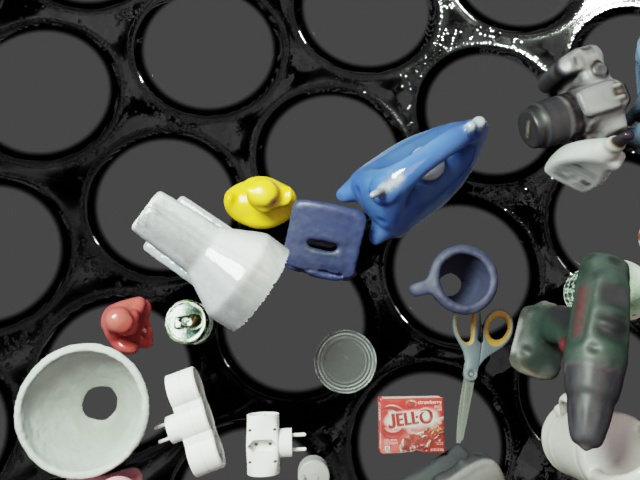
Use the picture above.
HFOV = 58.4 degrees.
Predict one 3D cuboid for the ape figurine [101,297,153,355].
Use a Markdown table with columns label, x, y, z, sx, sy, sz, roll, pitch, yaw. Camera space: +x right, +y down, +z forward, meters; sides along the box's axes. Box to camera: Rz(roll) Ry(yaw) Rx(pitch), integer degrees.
| label | x | y | z | sx | sy | sz | roll | pitch | yaw |
| --- | --- | --- | --- | --- | --- | --- | --- | --- | --- |
| ape figurine | -0.259 | 0.110 | 0.761 | 0.076 | 0.092 | 0.078 | 31 | 81 | 3 |

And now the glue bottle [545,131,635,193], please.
| label | x | y | z | sx | sy | sz | roll | pitch | yaw |
| --- | --- | --- | --- | --- | --- | --- | --- | --- | --- |
| glue bottle | 0.378 | -0.114 | 0.786 | 0.078 | 0.173 | 0.037 | 31 | 81 | 3 |

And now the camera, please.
| label | x | y | z | sx | sy | sz | roll | pitch | yaw |
| --- | --- | --- | --- | --- | --- | --- | --- | --- | --- |
| camera | 0.362 | -0.200 | 0.836 | 0.137 | 0.101 | 0.143 | -18 | 82 | -5 |

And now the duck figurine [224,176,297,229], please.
| label | x | y | z | sx | sy | sz | roll | pitch | yaw |
| --- | --- | --- | --- | --- | --- | --- | --- | --- | --- |
| duck figurine | -0.084 | -0.059 | 0.800 | 0.104 | 0.086 | 0.077 | 0 | 80 | -2 |

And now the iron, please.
| label | x | y | z | sx | sy | sz | roll | pitch | yaw |
| --- | --- | --- | --- | --- | --- | --- | --- | --- | --- |
| iron | 0.152 | -0.110 | 0.791 | 0.258 | 0.141 | 0.118 | -37 | 84 | -8 |

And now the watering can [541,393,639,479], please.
| label | x | y | z | sx | sy | sz | roll | pitch | yaw |
| --- | --- | --- | --- | --- | --- | --- | --- | --- | --- |
| watering can | 0.369 | 0.268 | 0.711 | 0.173 | 0.194 | 0.101 | 32 | 81 | 3 |

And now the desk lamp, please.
| label | x | y | z | sx | sy | sz | roll | pitch | yaw |
| --- | --- | --- | --- | --- | --- | --- | --- | --- | --- |
| desk lamp | -0.142 | 0.018 | 0.720 | 0.203 | 0.213 | 0.118 | 33 | 81 | 3 |

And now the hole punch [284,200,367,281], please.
| label | x | y | z | sx | sy | sz | roll | pitch | yaw |
| --- | --- | --- | --- | --- | --- | --- | --- | --- | --- |
| hole punch | 0.007 | 0.003 | 0.791 | 0.108 | 0.091 | 0.101 | 11 | 80 | 0 |

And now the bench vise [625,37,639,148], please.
| label | x | y | z | sx | sy | sz | roll | pitch | yaw |
| --- | --- | --- | --- | --- | --- | --- | --- | --- | --- |
| bench vise | 0.512 | -0.225 | 0.787 | 0.121 | 0.219 | 0.207 | -6 | 81 | -3 |

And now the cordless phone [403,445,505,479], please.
| label | x | y | z | sx | sy | sz | roll | pitch | yaw |
| --- | --- | --- | --- | --- | --- | --- | --- | --- | --- |
| cordless phone | 0.172 | 0.330 | 0.696 | 0.147 | 0.185 | 0.094 | -35 | 83 | -7 |

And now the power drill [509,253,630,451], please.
| label | x | y | z | sx | sy | sz | roll | pitch | yaw |
| --- | --- | --- | --- | --- | --- | --- | --- | --- | --- |
| power drill | 0.317 | 0.135 | 0.723 | 0.075 | 0.208 | 0.230 | 16 | 80 | 1 |

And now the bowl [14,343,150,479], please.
| label | x | y | z | sx | sy | sz | roll | pitch | yaw |
| --- | --- | --- | --- | --- | --- | --- | --- | --- | --- |
| bowl | -0.299 | 0.219 | 0.750 | 0.167 | 0.074 | 0.167 | 0 | 80 | -2 |

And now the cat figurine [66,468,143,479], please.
| label | x | y | z | sx | sy | sz | roll | pitch | yaw |
| --- | --- | --- | --- | --- | --- | --- | --- | --- | --- |
| cat figurine | -0.272 | 0.321 | 0.712 | 0.128 | 0.117 | 0.067 | 13 | 80 | 0 |

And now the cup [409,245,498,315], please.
| label | x | y | z | sx | sy | sz | roll | pitch | yaw |
| --- | --- | --- | --- | --- | --- | --- | --- | --- | --- |
| cup | 0.174 | 0.061 | 0.787 | 0.118 | 0.095 | 0.092 | -13 | 81 | -4 |
